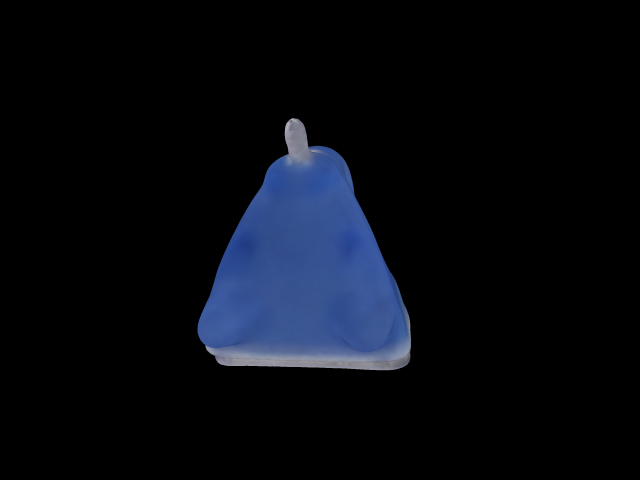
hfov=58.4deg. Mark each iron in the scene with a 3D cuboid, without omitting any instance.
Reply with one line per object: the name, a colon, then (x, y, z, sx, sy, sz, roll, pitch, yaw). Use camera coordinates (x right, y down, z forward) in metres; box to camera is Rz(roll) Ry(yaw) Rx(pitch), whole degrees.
iron: (0.004, 0.001, 0.400, 0.118, 0.141, 0.258, 1, 4, 8)
